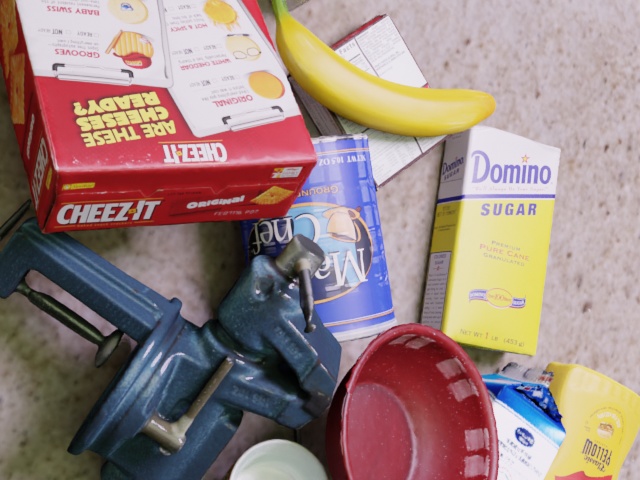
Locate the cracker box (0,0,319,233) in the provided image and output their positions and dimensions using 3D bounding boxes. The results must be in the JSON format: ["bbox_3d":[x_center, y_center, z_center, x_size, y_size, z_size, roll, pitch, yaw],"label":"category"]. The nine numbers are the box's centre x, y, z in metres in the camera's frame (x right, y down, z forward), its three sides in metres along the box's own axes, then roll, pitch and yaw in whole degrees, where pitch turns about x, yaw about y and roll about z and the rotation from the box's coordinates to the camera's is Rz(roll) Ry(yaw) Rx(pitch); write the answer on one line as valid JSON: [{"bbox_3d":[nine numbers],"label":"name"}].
[{"bbox_3d":[-0.115,-0.111,0.686,0.164,0.072,0.214,-5,57,-26],"label":"cracker box"}]

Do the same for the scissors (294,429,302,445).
[{"bbox_3d":[-0.018,0.209,0.769,0.016,0.096,0.202,-6,92,12],"label":"scissors"}]

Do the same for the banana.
[{"bbox_3d":[0.044,-0.115,0.791,0.197,0.037,0.069,24,81,-20],"label":"banana"}]

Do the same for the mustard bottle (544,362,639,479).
[{"bbox_3d":[0.202,0.205,0.884,0.096,0.058,0.191,29,76,-27],"label":"mustard bottle"}]

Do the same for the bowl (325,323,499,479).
[{"bbox_3d":[0.055,0.142,0.747,0.161,0.055,0.162,13,70,-40],"label":"bowl"}]

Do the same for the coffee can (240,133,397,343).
[{"bbox_3d":[-0.005,0.001,0.768,0.102,0.103,0.140,-9,91,-26],"label":"coffee can"}]

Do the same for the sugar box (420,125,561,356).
[{"bbox_3d":[0.140,0.001,0.871,0.093,0.048,0.176,12,83,-25],"label":"sugar box"}]

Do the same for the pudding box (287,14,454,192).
[{"bbox_3d":[0.041,-0.106,0.832,0.090,0.039,0.113,-36,101,-22],"label":"pudding box"}]
